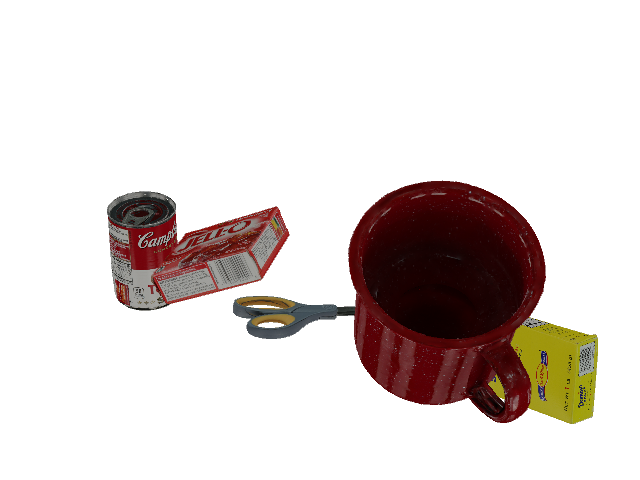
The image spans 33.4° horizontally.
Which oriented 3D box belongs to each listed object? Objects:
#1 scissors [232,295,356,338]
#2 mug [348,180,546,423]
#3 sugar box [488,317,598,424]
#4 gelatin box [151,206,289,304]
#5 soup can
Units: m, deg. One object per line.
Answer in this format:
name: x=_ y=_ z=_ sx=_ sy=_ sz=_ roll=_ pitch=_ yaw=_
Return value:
scissors: x=0.001 y=0.088 z=1.194 sx=0.201 sy=0.016 sz=0.096 roll=4 pitch=22 yaw=0
mug: x=0.065 y=0.039 z=0.530 sx=0.093 sy=0.117 sz=0.081 roll=-28 pitch=-28 yaw=-18
sugar box: x=0.220 y=0.131 z=1.182 sx=0.048 sy=0.093 sz=0.177 roll=-9 pitch=16 yaw=-42
gelatin box: x=-0.077 y=0.011 z=0.820 sx=0.089 sy=0.030 sz=0.073 roll=-15 pitch=22 yaw=24
soup can: x=-0.178 y=0.011 z=1.077 sx=0.068 sy=0.102 sz=0.068 roll=1 pitch=31 yaw=-1
